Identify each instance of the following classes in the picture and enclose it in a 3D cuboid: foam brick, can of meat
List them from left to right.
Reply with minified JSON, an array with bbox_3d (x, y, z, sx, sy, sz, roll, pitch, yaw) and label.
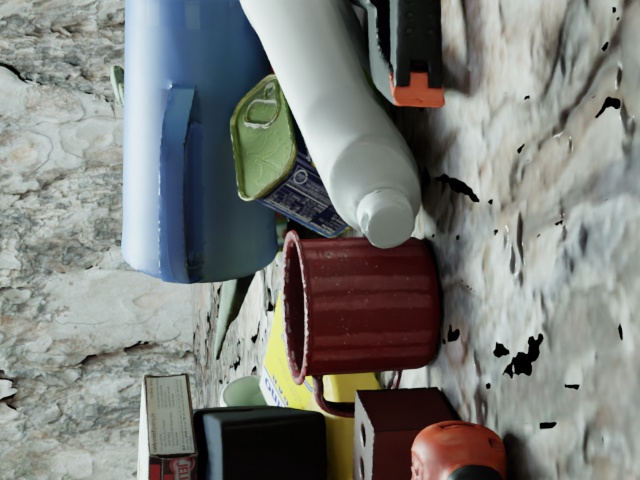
[{"bbox_3d":[-0.013,-0.059,0.779,0.058,0.083,0.102,-39,42,29],"label":"can of meat"},{"bbox_3d":[0.048,0.130,0.611,0.053,0.051,0.078,-120,30,-69],"label":"foam brick"}]

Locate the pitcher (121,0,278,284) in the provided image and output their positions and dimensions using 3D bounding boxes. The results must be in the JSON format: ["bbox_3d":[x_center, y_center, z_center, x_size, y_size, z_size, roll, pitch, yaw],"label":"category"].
[{"bbox_3d":[-0.098,-0.091,0.849,0.149,0.144,0.243,31,128,45],"label":"pitcher"}]

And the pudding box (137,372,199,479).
[{"bbox_3d":[-0.109,0.161,0.766,0.113,0.039,0.090,-118,31,-64],"label":"pudding box"}]

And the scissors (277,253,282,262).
[{"bbox_3d":[-0.029,0.015,1.092,0.202,0.016,0.096,-109,20,-56],"label":"scissors"}]

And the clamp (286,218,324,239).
[{"bbox_3d":[-0.006,0.001,0.916,0.120,0.039,0.171,-158,63,-67],"label":"clamp"}]

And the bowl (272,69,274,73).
[{"bbox_3d":[-0.016,-0.158,0.875,0.162,0.055,0.162,175,90,-79],"label":"bowl"}]

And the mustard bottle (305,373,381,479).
[{"bbox_3d":[0.031,0.182,0.693,0.191,0.058,0.096,-104,20,-50],"label":"mustard bottle"}]

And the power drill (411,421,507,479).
[{"bbox_3d":[0.076,0.185,0.455,0.188,0.057,0.184,-162,71,-79],"label":"power drill"}]

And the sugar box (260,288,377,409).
[{"bbox_3d":[-0.006,0.111,0.856,0.093,0.048,0.176,61,156,26],"label":"sugar box"}]

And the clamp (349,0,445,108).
[{"bbox_3d":[0.043,-0.148,0.626,0.165,0.036,0.210,101,167,-56],"label":"clamp"}]

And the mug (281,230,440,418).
[{"bbox_3d":[0.023,0.051,0.645,0.093,0.081,0.117,-144,53,-77],"label":"mug"}]

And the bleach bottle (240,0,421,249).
[{"bbox_3d":[0.011,-0.089,0.676,0.102,0.068,0.251,51,-166,-38],"label":"bleach bottle"}]
